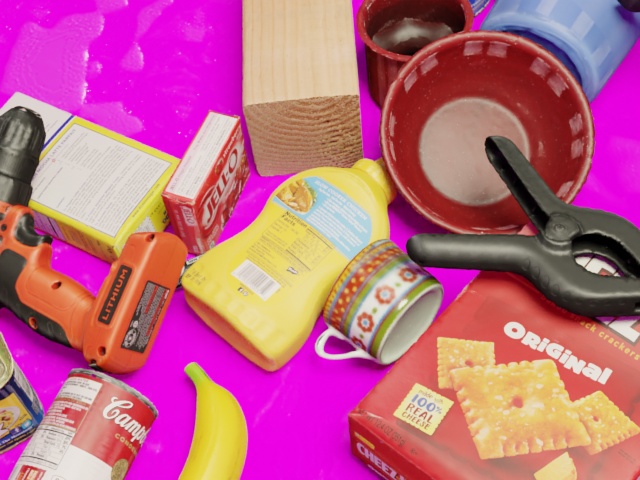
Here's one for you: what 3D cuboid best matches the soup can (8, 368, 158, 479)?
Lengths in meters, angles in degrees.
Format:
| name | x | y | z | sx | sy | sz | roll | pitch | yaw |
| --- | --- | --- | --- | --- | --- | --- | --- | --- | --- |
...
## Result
| name | x | y | z | sx | sy | sz | roll | pitch | yaw |
| --- | --- | --- | --- | --- | --- | --- | --- | --- | --- |
| soup can | -0.160 | 0.146 | 0.708 | 0.068 | 0.068 | 0.102 | 16 | 59 | 16 |

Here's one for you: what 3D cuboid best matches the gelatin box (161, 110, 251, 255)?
| name | x | y | z | sx | sy | sz | roll | pitch | yaw |
| --- | --- | --- | --- | --- | --- | --- | --- | --- | --- |
| gelatin box | -0.085 | -0.043 | 0.824 | 0.030 | 0.073 | 0.089 | 15 | 59 | 14 |

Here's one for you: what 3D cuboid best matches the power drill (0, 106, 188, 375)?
| name | x | y | z | sx | sy | sz | roll | pitch | yaw |
| --- | --- | --- | --- | --- | --- | --- | --- | --- | --- |
| power drill | -0.192 | 0.006 | 0.777 | 0.188 | 0.057 | 0.184 | 18 | 86 | 24 |

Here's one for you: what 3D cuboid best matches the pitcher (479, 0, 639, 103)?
| name | x | y | z | sx | sy | sz | roll | pitch | yaw |
| --- | --- | --- | --- | --- | --- | --- | --- | --- | --- |
| pitcher | 0.224 | -0.224 | 0.890 | 0.145 | 0.149 | 0.242 | 33 | 67 | 6 |

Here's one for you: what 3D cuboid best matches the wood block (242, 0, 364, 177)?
| name | x | y | z | sx | sy | sz | roll | pitch | yaw |
| --- | --- | --- | --- | --- | --- | --- | --- | --- | --- |
| wood block | -0.015 | -0.164 | 0.888 | 0.090 | 0.091 | 0.206 | -5 | 56 | 3 |

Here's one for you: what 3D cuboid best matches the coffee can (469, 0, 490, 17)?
| name | x | y | z | sx | sy | sz | roll | pitch | yaw |
| --- | --- | --- | --- | --- | --- | --- | --- | --- | --- |
| coffee can | 0.101 | -0.268 | 0.915 | 0.103 | 0.140 | 0.103 | -3 | 55 | 4 |

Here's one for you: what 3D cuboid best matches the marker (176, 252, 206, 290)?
| name | x | y | z | sx | sy | sz | roll | pitch | yaw |
| --- | --- | --- | --- | --- | --- | --- | --- | --- | --- |
| marker | -0.118 | 0.032 | 0.809 | 0.121 | 0.020 | 0.020 | -23 | 57 | -9 |

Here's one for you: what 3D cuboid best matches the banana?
| name | x | y | z | sx | sy | sz | roll | pitch | yaw |
| --- | --- | --- | --- | --- | --- | --- | --- | --- | --- |
| banana | -0.095 | 0.174 | 0.703 | 0.070 | 0.037 | 0.197 | 4 | 53 | 31 |

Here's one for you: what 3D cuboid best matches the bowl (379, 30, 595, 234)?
| name | x | y | z | sx | sy | sz | roll | pitch | yaw |
| --- | --- | --- | --- | --- | --- | --- | --- | --- | --- |
| bowl | 0.123 | -0.075 | 0.813 | 0.162 | 0.055 | 0.162 | 0 | 79 | -2 |

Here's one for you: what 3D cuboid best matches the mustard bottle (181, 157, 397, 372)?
| name | x | y | z | sx | sy | sz | roll | pitch | yaw |
| --- | --- | --- | --- | --- | --- | --- | --- | --- | --- |
| mustard bottle | -0.005 | 0.001 | 0.793 | 0.096 | 0.058 | 0.191 | 37 | 67 | 20 |

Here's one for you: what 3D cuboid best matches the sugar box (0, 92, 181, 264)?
| name | x | y | z | sx | sy | sz | roll | pitch | yaw |
| --- | --- | --- | --- | --- | --- | --- | --- | --- | --- |
| sugar box | -0.200 | -0.049 | 0.860 | 0.176 | 0.048 | 0.093 | 23 | 62 | 24 |

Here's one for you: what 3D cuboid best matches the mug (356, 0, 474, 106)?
| name | x | y | z | sx | sy | sz | roll | pitch | yaw |
| --- | --- | --- | --- | --- | --- | --- | --- | --- | --- |
| mug | 0.072 | -0.162 | 0.881 | 0.093 | 0.081 | 0.117 | -30 | 58 | -13 |

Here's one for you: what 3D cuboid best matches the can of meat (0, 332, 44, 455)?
| name | x | y | z | sx | sy | sz | roll | pitch | yaw |
| --- | --- | --- | --- | --- | --- | --- | --- | --- | --- |
| can of meat | -0.247 | 0.115 | 0.729 | 0.102 | 0.084 | 0.057 | -28 | 57 | -13 |

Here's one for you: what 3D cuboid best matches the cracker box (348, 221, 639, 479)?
| name | x | y | z | sx | sy | sz | roll | pitch | yaw |
| --- | --- | --- | --- | --- | --- | --- | --- | --- | --- |
| cracker box | 0.148 | 0.101 | 0.701 | 0.164 | 0.072 | 0.213 | 35 | 65 | 25 |

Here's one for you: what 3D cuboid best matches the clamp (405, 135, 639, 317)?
| name | x | y | z | sx | sy | sz | roll | pitch | yaw |
| --- | --- | --- | --- | --- | --- | --- | --- | --- | --- |
| clamp | 0.156 | -0.006 | 0.711 | 0.171 | 0.039 | 0.120 | 21 | 64 | 15 |
